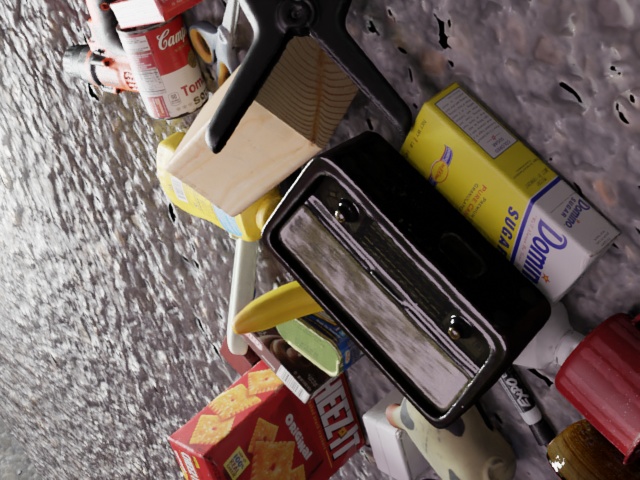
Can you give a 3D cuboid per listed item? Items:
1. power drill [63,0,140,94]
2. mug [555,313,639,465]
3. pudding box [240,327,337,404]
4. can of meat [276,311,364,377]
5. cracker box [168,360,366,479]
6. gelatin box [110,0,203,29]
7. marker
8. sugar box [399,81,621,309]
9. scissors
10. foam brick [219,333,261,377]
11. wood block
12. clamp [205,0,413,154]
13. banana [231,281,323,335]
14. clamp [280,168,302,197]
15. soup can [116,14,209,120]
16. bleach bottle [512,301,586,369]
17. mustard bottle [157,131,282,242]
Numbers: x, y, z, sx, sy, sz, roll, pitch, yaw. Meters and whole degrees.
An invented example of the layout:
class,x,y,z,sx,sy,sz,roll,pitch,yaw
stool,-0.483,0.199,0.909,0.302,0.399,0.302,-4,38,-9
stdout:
class,x,y,z,sx,sy,sz,roll,pitch,yaw
power drill,-0.251,-0.251,1.173,0.185,0.057,0.187,15,136,43
mug,0.241,0.101,0.812,0.082,0.093,0.117,45,118,26
pudding box,-0.020,0.111,1.179,0.113,0.089,0.039,47,152,10
can of meat,0.015,0.083,1.106,0.102,0.083,0.057,33,143,32
cracker box,-0.053,0.231,1.223,0.072,0.213,0.164,18,135,44
gelatin box,-0.148,-0.234,1.025,0.089,0.073,0.030,6,126,53
marker,0.183,0.141,0.990,0.121,0.020,0.020,58,150,-5
sugar box,0.142,-0.032,0.845,0.176,0.048,0.093,47,150,15
scissors,-0.098,-0.203,1.007,0.096,0.016,0.202,50,162,21
foam brick,-0.074,0.121,1.277,0.051,0.078,0.053,46,149,11
wood block,-0.056,-0.106,0.986,0.090,0.090,0.206,36,152,-13
clamp,-0.026,-0.170,0.852,0.036,0.164,0.210,47,-149,-85
banana,0.011,0.058,1.051,0.198,0.069,0.037,-7,117,14
clamp,-0.007,0.001,1.031,0.120,0.039,0.171,58,-168,-27
soup can,-0.161,-0.183,1.100,0.069,0.068,0.102,19,136,46
bleach bottle,0.122,0.034,0.927,0.251,0.068,0.102,30,143,32
mustard bottle,-0.096,-0.049,1.154,0.192,0.058,0.096,26,141,40
